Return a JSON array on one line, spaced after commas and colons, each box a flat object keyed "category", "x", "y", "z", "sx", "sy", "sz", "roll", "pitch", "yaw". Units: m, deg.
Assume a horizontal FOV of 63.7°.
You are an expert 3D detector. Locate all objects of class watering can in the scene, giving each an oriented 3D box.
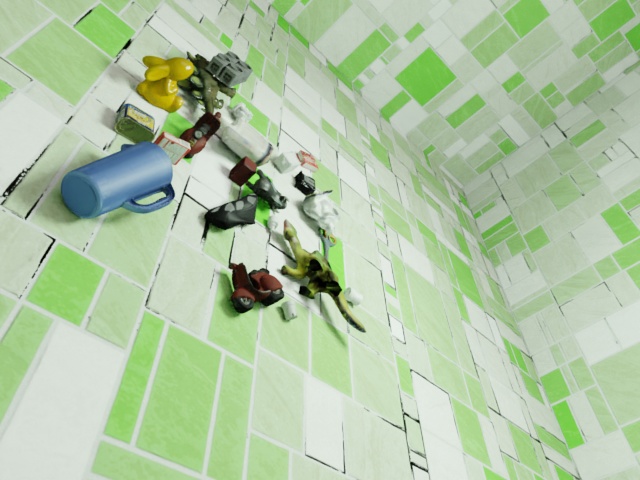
[{"category": "watering can", "x": -0.254, "y": -0.327, "z": 1.704, "sx": 0.222, "sy": 0.103, "sz": 0.353, "roll": 39, "pitch": 8, "yaw": -22}]

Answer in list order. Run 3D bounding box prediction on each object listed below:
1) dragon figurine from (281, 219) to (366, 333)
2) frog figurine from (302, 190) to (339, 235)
[{"category": "dragon figurine", "x": 0.010, "y": 0.103, "z": 1.634, "sx": 0.121, "sy": 0.408, "sz": 0.246, "roll": -39, "pitch": 8, "yaw": 18}, {"category": "frog figurine", "x": 0.006, "y": -0.095, "z": 1.880, "sx": 0.122, "sy": 0.159, "sz": 0.138, "roll": -13, "pitch": 0, "yaw": 15}]
